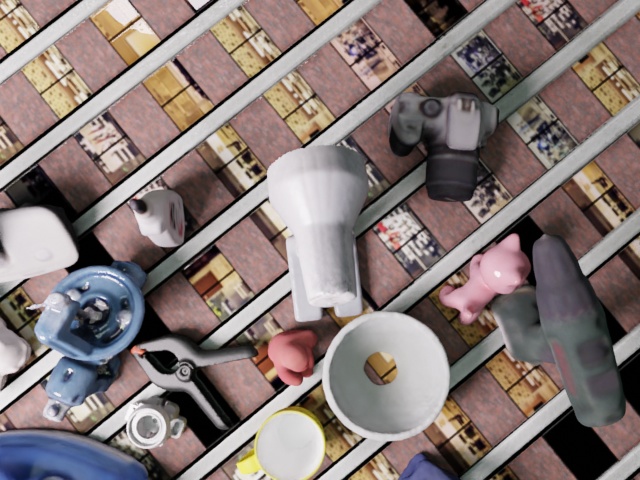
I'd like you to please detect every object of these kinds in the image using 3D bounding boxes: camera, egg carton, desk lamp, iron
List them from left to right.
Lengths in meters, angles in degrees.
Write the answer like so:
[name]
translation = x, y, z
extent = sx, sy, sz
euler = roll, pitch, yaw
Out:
[egg carton]
translation = -0.472, 0.140, 0.772
extent = 0.150, 0.069, 0.107
euler = 41, 87, 2
[iron]
translation = -0.343, 0.322, 0.725
extent = 0.258, 0.141, 0.119
euler = 22, 87, 1
[desk lamp]
translation = 0.007, 0.003, 0.710
extent = 0.118, 0.213, 0.203
euler = -7, 86, 0
[camera]
translation = 0.166, -0.125, 0.776
extent = 0.143, 0.101, 0.137
euler = 5, 86, 0

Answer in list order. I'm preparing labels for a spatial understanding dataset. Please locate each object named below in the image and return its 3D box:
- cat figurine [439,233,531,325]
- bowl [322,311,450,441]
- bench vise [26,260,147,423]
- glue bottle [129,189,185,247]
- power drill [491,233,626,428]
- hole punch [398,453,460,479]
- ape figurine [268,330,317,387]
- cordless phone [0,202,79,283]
[cat figurine]
translation = 0.226, 0.055, 0.756
extent = 0.067, 0.117, 0.128
euler = 41, 87, 3
[bowl]
translation = 0.086, 0.177, 0.769
extent = 0.167, 0.074, 0.167
euler = 0, 86, 0
[bench vise]
translation = -0.284, 0.126, 0.698
extent = 0.121, 0.219, 0.207
euler = 4, 86, 0
[glue bottle]
translation = -0.210, -0.033, 0.732
extent = 0.037, 0.173, 0.078
euler = -7, 86, 0
[power drill]
translation = 0.286, 0.106, 0.708
extent = 0.075, 0.208, 0.230
euler = -23, 87, -1
[hole punch]
translation = 0.142, 0.354, 0.750
extent = 0.101, 0.091, 0.109
euler = 34, 87, 2
[ape figurine]
translation = -0.034, 0.154, 0.762
extent = 0.076, 0.092, 0.078
euler = 38, 87, 2
[cordless phone]
translation = -0.407, 0.000, 0.723
extent = 0.147, 0.185, 0.094
euler = -16, 86, -1
